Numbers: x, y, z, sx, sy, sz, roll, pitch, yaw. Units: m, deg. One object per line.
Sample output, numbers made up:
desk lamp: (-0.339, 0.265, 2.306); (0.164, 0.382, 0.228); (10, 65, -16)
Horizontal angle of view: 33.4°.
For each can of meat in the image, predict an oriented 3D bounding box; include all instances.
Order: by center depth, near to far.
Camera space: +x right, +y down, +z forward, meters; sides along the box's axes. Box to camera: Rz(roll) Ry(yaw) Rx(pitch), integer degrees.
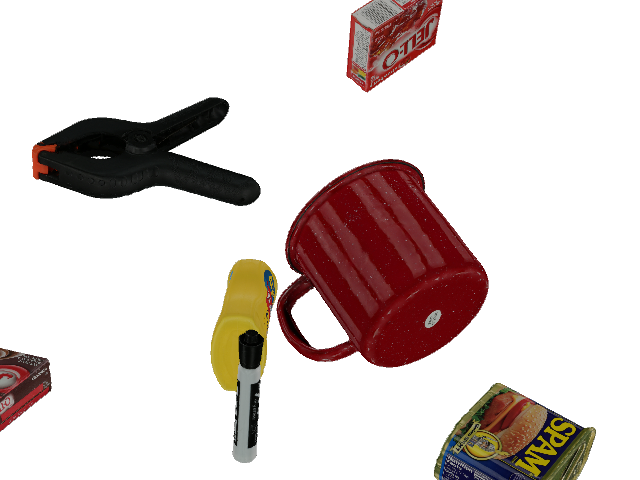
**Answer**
can of meat: (0.147, 0.164, 0.813); (0.084, 0.057, 0.101); (27, 40, 28)

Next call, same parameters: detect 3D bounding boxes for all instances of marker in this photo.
marker: (-0.055, 0.118, 0.810); (0.020, 0.121, 0.020); (4, 32, -3)

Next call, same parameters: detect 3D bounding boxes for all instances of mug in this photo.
mug: (0.029, 0.023, 0.594); (0.117, 0.081, 0.093); (-34, -32, -1)

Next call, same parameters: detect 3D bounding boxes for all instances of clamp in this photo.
clamp: (-0.137, -0.074, 0.836); (0.171, 0.039, 0.120); (3, 37, -13)

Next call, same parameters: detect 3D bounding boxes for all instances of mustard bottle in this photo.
mustard bottle: (-0.080, 0.075, 1.175); (0.058, 0.096, 0.191); (1, 28, 2)

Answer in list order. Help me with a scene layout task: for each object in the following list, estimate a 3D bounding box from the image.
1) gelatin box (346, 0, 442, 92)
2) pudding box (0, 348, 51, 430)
gelatin box: (0.064, -0.177, 0.899); (0.089, 0.030, 0.073); (-37, -25, -24)
pudding box: (-0.312, 0.130, 0.951); (0.114, 0.039, 0.089); (7, 23, 20)
